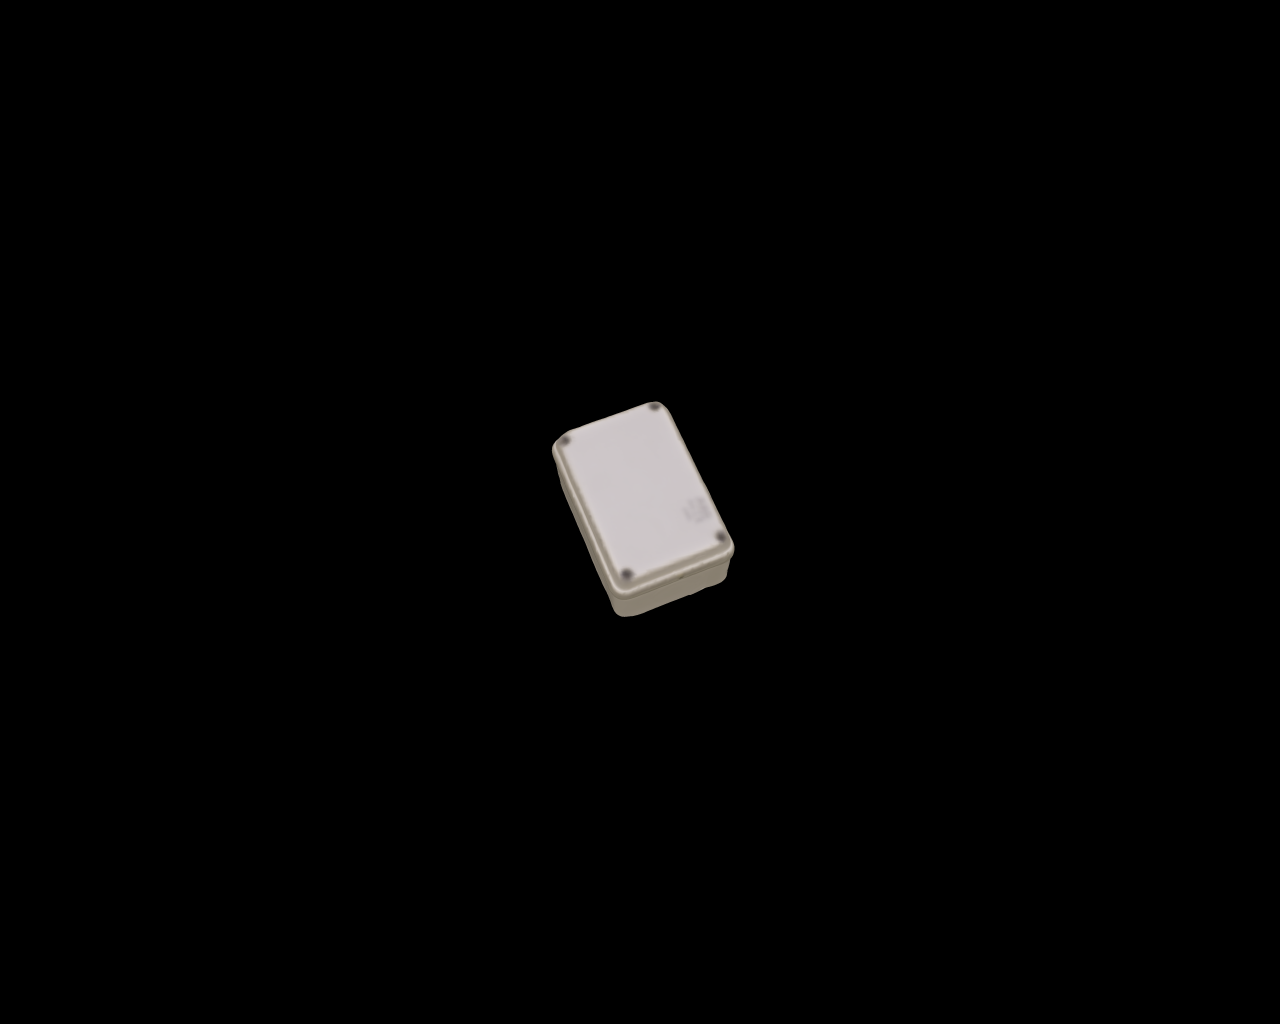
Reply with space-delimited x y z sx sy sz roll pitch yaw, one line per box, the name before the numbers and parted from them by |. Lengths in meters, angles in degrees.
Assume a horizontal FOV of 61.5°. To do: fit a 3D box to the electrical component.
electrical component | 0.001 -0.003 0.650 0.078 0.113 0.057 -20 -24 -9
